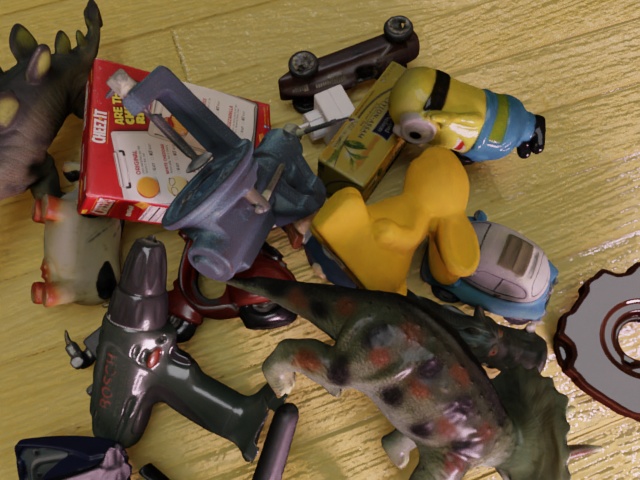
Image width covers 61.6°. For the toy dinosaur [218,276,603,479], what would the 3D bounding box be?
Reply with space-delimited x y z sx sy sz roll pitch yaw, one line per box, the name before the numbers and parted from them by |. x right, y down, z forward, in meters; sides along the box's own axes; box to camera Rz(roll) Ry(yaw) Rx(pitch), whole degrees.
toy dinosaur | 0.085 0.127 0.509 0.405 0.131 0.192 44 107 -3

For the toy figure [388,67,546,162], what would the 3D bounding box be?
toy figure | 0.165 -0.139 0.613 0.180 0.082 0.089 7 62 -9

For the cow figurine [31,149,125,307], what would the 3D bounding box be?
cow figurine | -0.266 -0.020 0.635 0.127 0.086 0.194 5 81 -44

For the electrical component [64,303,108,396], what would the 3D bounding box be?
electrical component | -0.241 0.119 0.618 0.102 0.045 0.078 -35 75 -12

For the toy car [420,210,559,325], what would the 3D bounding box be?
toy car | 0.206 0.031 0.630 0.162 0.103 0.109 26 74 9

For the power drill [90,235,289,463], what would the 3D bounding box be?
power drill | -0.134 0.132 0.562 0.207 0.086 0.232 22 102 -8

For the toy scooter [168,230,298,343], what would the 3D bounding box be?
toy scooter | -0.114 0.044 0.633 0.184 0.075 0.135 -9 71 1

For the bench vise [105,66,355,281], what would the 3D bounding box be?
bench vise | -0.101 -0.088 0.546 0.240 0.129 0.223 45 61 -24

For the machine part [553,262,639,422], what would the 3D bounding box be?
machine part | 0.359 0.113 0.602 0.180 0.056 0.179 -6 72 19

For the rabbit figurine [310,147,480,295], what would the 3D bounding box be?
rabbit figurine | 0.094 -0.020 0.561 0.162 0.122 0.173 44 81 10

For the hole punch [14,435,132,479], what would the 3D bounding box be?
hole punch | -0.251 0.258 0.541 0.116 0.092 0.142 -4 104 -26

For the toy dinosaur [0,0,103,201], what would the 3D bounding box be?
toy dinosaur | -0.361 -0.107 0.611 0.105 0.198 0.471 15 70 7

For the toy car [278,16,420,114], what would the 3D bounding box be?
toy car | 0.042 -0.227 0.716 0.202 0.089 0.053 -24 71 -10

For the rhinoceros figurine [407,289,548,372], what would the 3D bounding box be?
rhinoceros figurine | 0.153 0.101 0.601 0.190 0.112 0.073 18 70 13

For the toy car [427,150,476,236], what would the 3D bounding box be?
toy car | 0.137 -0.062 0.673 0.056 0.073 0.202 34 74 5

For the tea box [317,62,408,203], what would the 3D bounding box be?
tea box | 0.069 -0.127 0.680 0.068 0.098 0.169 32 75 9

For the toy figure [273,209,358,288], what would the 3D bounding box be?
toy figure | -0.001 -0.002 0.661 0.154 0.057 0.064 43 37 13

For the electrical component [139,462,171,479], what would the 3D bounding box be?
electrical component | -0.148 0.286 0.550 0.119 0.075 0.048 35 74 5
